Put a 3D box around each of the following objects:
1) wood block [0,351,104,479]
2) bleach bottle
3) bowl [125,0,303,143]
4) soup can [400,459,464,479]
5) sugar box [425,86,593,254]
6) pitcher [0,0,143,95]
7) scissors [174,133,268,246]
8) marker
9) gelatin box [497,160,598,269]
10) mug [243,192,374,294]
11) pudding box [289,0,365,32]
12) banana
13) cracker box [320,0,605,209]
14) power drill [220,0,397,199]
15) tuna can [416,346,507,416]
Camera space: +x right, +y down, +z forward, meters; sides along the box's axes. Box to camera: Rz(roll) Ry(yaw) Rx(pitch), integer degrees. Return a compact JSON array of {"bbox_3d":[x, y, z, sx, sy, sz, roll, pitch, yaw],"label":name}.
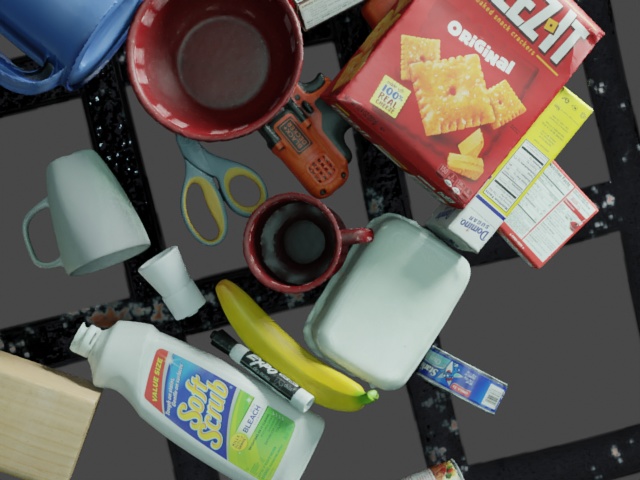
[{"bbox_3d":[-0.317,0.151,0.994,0.206,0.091,0.090,20,91,-7],"label":"wood block"},{"bbox_3d":[-0.126,0.157,1.028,0.250,0.068,0.102,28,84,-5],"label":"bleach bottle"},{"bbox_3d":[-0.093,-0.167,0.976,0.162,0.055,0.162,0,89,5],"label":"bowl"},{"bbox_3d":[0.096,0.267,1.055,0.102,0.068,0.068,-20,95,-5],"label":"soup can"},{"bbox_3d":[0.181,-0.068,1.035,0.048,0.093,0.176,37,89,-9],"label":"sugar box"},{"bbox_3d":[-0.285,-0.248,0.957,0.243,0.149,0.145,36,107,-3],"label":"pitcher"},{"bbox_3d":[-0.110,-0.095,1.041,0.096,0.016,0.202,-12,94,-7],"label":"scissors"},{"bbox_3d":[-0.058,0.123,1.023,0.121,0.020,0.020,34,89,20],"label":"marker"},{"bbox_3d":[0.223,-0.027,1.073,0.089,0.030,0.073,-44,95,-3],"label":"gelatin box"},{"bbox_3d":[-0.007,0.001,1.011,0.117,0.081,0.093,-10,88,12],"label":"mug"},{"bbox_3d":[0.011,-0.257,1.011,0.113,0.039,0.090,-30,53,-4],"label":"pudding box"},{"bbox_3d":[-0.024,0.110,1.028,0.198,0.070,0.037,33,44,20],"label":"banana"},{"bbox_3d":[0.131,-0.160,0.978,0.164,0.072,0.213,39,89,-17],"label":"cracker box"},{"bbox_3d":[0.009,-0.161,1.032,0.187,0.057,0.184,-39,94,-1],"label":"power drill"},{"bbox_3d":[0.139,0.137,1.044,0.086,0.086,0.034,28,88,-7],"label":"tuna can"}]
